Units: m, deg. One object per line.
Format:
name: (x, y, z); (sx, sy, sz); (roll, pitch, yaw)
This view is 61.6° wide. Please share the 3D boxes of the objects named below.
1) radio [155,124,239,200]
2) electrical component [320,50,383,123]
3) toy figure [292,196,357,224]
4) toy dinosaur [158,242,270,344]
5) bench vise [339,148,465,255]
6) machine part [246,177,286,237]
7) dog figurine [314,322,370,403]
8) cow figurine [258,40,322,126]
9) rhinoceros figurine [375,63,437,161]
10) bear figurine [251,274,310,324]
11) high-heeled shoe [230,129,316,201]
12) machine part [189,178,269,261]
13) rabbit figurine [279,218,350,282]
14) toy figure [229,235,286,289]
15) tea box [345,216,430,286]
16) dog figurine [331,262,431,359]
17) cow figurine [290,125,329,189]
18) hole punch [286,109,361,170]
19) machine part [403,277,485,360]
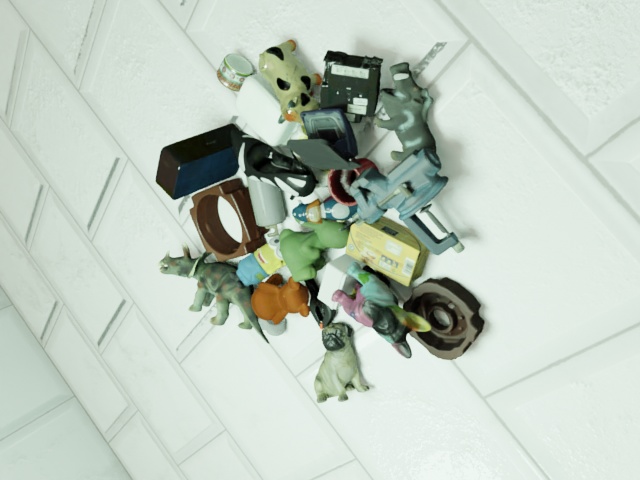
radio: (-0.288, -0.192, 1.321); (0.073, 0.229, 0.131); (46, 136, 14)
electrical component: (0.060, -0.295, 1.054); (0.115, 0.058, 0.134); (13, 134, 8)
toy figure: (0.014, -0.069, 1.198); (0.058, 0.155, 0.064); (107, 153, -83)
toy dinosaur: (-0.266, 0.130, 1.501); (0.405, 0.131, 0.192); (19, 101, 28)
bench vise: (0.177, -0.053, 1.042); (0.223, 0.129, 0.240); (-41, 96, 24)
machine part: (-0.137, -0.123, 1.332); (0.079, 0.079, 0.243); (2, 110, 38)
dog figurine: (0.030, 0.312, 1.398); (0.172, 0.121, 0.190); (-20, 83, 39)
cow figurine: (-0.063, -0.324, 1.143); (0.195, 0.127, 0.085); (56, 143, 6)
rhinoceros figurine: (0.169, -0.242, 1.034); (0.112, 0.073, 0.190); (-9, 104, 42)
bear figurine: (-0.084, 0.142, 1.374); (0.196, 0.132, 0.120); (-23, 95, 41)
high-heeled shoe: (-0.110, -0.183, 1.196); (0.249, 0.086, 0.145); (45, 154, 3)
machine part: (-0.244, -0.053, 1.445); (0.201, 0.087, 0.201); (-14, 102, 42)
rabbit figurine: (-0.003, -0.004, 1.275); (0.170, 0.121, 0.159); (-26, 87, 23)
toy figure: (-0.140, 0.054, 1.365); (0.180, 0.089, 0.082); (-37, 93, 8)
tea box: (0.147, 0.016, 1.173); (0.170, 0.068, 0.098); (31, 126, 26)
dog figurine: (0.140, 0.154, 1.151); (0.219, 0.191, 0.108); (39, 99, 31)
cow figurine: (-0.013, -0.173, 1.215); (0.098, 0.068, 0.167); (-29, 87, 49)
hole punch: (0.012, -0.200, 1.079); (0.142, 0.115, 0.092); (4, 68, 37)
machine part: (0.264, 0.165, 1.157); (0.180, 0.056, 0.179); (17, 119, 34)
